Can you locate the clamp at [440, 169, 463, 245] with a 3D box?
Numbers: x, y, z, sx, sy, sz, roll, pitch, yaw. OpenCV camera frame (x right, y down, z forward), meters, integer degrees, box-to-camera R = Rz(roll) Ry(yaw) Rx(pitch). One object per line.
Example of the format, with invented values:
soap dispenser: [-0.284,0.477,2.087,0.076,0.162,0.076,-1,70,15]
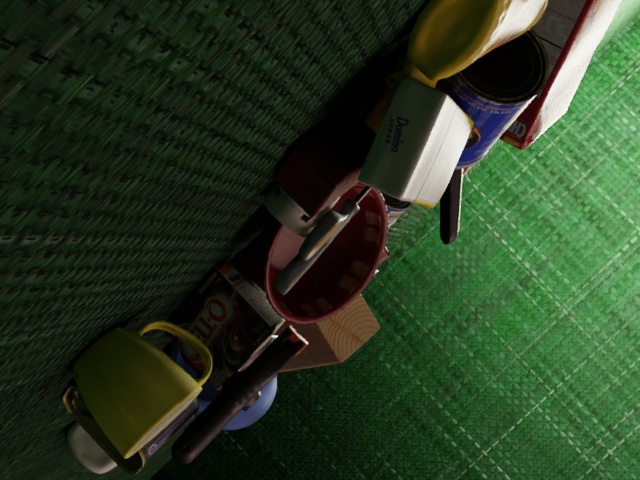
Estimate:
clamp: [0.150,-0.108,1.237,0.210,0.164,0.036,-51,-153,-4]

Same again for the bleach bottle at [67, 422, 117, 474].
bleach bottle: [-0.259,0.246,1.304,0.102,0.068,0.251,-40,176,-22]

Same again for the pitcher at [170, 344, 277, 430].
pitcher: [-0.135,0.177,1.369,0.243,0.145,0.149,87,23,-77]

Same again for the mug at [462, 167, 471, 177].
mug: [0.155,-0.112,1.435,0.117,0.093,0.082,-6,142,-47]

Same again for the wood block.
wood block: [-0.028,0.123,1.498,0.090,0.091,0.207,-39,-166,-36]

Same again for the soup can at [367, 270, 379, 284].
soup can: [0.018,0.027,1.390,0.068,0.102,0.068,-43,174,-6]

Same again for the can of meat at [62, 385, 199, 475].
can of meat: [-0.178,0.156,1.016,0.083,0.102,0.058,-42,174,-38]

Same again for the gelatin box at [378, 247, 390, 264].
gelatin box: [0.034,0.035,1.272,0.089,0.030,0.073,-30,176,-12]

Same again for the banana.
banana: [0.070,-0.132,0.964,0.069,0.037,0.198,-28,171,-10]

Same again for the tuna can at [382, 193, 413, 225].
tuna can: [0.057,-0.057,1.142,0.034,0.086,0.086,-46,173,35]

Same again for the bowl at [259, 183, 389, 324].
bowl: [-0.007,0.001,1.070,0.161,0.055,0.162,-23,128,-33]

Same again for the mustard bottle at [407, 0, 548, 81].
mustard bottle: [0.146,-0.195,0.901,0.096,0.058,0.191,-52,171,34]

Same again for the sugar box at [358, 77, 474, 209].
sugar box: [0.086,-0.079,0.918,0.093,0.048,0.176,-66,164,5]

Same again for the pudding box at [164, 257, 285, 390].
pudding box: [-0.099,0.087,1.102,0.114,0.090,0.039,-47,173,31]

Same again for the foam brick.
foam brick: [0.009,-0.068,0.914,0.078,0.053,0.051,-38,171,-38]

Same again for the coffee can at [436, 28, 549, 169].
coffee can: [0.148,-0.145,1.048,0.102,0.103,0.140,-40,173,-25]

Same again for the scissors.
scissors: [0.026,-0.030,0.972,0.201,0.016,0.096,-50,175,-26]

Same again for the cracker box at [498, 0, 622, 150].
cracker box: [0.263,-0.220,1.163,0.163,0.072,0.214,-36,152,-53]

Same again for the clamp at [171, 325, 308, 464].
clamp: [-0.083,0.155,1.052,0.171,0.039,0.120,-47,-175,6]
